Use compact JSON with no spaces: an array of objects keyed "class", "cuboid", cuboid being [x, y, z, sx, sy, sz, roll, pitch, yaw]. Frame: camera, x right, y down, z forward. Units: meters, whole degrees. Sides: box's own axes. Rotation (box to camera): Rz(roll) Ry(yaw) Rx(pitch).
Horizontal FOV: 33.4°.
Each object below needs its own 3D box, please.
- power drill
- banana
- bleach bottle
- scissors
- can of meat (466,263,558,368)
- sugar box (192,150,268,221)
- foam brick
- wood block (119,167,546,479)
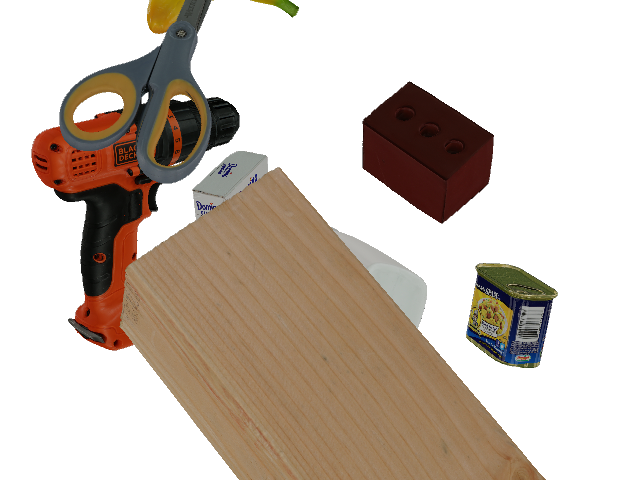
[{"class":"power drill","cuboid":[-0.139,-0.018,0.863,0.184,0.188,0.057,-18,26,-38]},{"class":"banana","cuboid":[-0.100,-0.234,1.004,0.197,0.070,0.037,-22,-28,-46]},{"class":"bleach bottle","cuboid":[0.011,0.045,0.955,0.068,0.102,0.251,22,3,-19]},{"class":"scissors","cuboid":[-0.105,-0.118,0.652,0.096,0.202,0.016,1,-34,-7]},{"class":"can of meat","cuboid":[0.203,0.080,1.147,0.057,0.084,0.102,2,17,-23]},{"class":"sugar box","cuboid":[-0.090,0.001,1.142,0.048,0.176,0.093,12,36,24]},{"class":"foam brick","cuboid":[0.074,-0.061,0.742,0.078,0.053,0.051,37,-28,24]},{"class":"wood block","cuboid":[0.005,0.081,0.500,0.090,0.206,0.090,-36,-12,-23]}]
